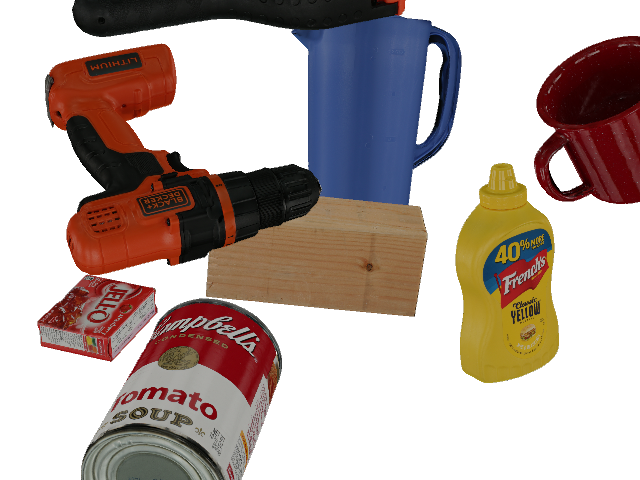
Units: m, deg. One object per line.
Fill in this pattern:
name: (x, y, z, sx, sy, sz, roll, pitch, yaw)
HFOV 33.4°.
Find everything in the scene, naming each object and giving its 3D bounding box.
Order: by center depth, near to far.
soup can: (-0.062, 0.082, 0.495, 0.068, 0.068, 0.102, 0, 29, 13)
clamp: (-0.043, -0.133, 0.562, 0.171, 0.039, 0.120, 7, 41, 13)
mug: (0.198, -0.072, 0.733, 0.117, 0.081, 0.093, -40, 34, -6)
power drill: (-0.113, -0.066, 0.787, 0.184, 0.188, 0.057, -14, -39, -21)
mustard bottle: (0.165, 0.025, 0.946, 0.096, 0.191, 0.058, -17, 23, -25)
gelatin box: (-0.200, 0.068, 0.965, 0.073, 0.030, 0.089, 10, 31, 18)
wood block: (-0.005, 0.010, 1.064, 0.206, 0.091, 0.090, 6, 21, -2)
pitcher: (0.057, -0.125, 1.158, 0.149, 0.243, 0.144, 9, 12, 28)
